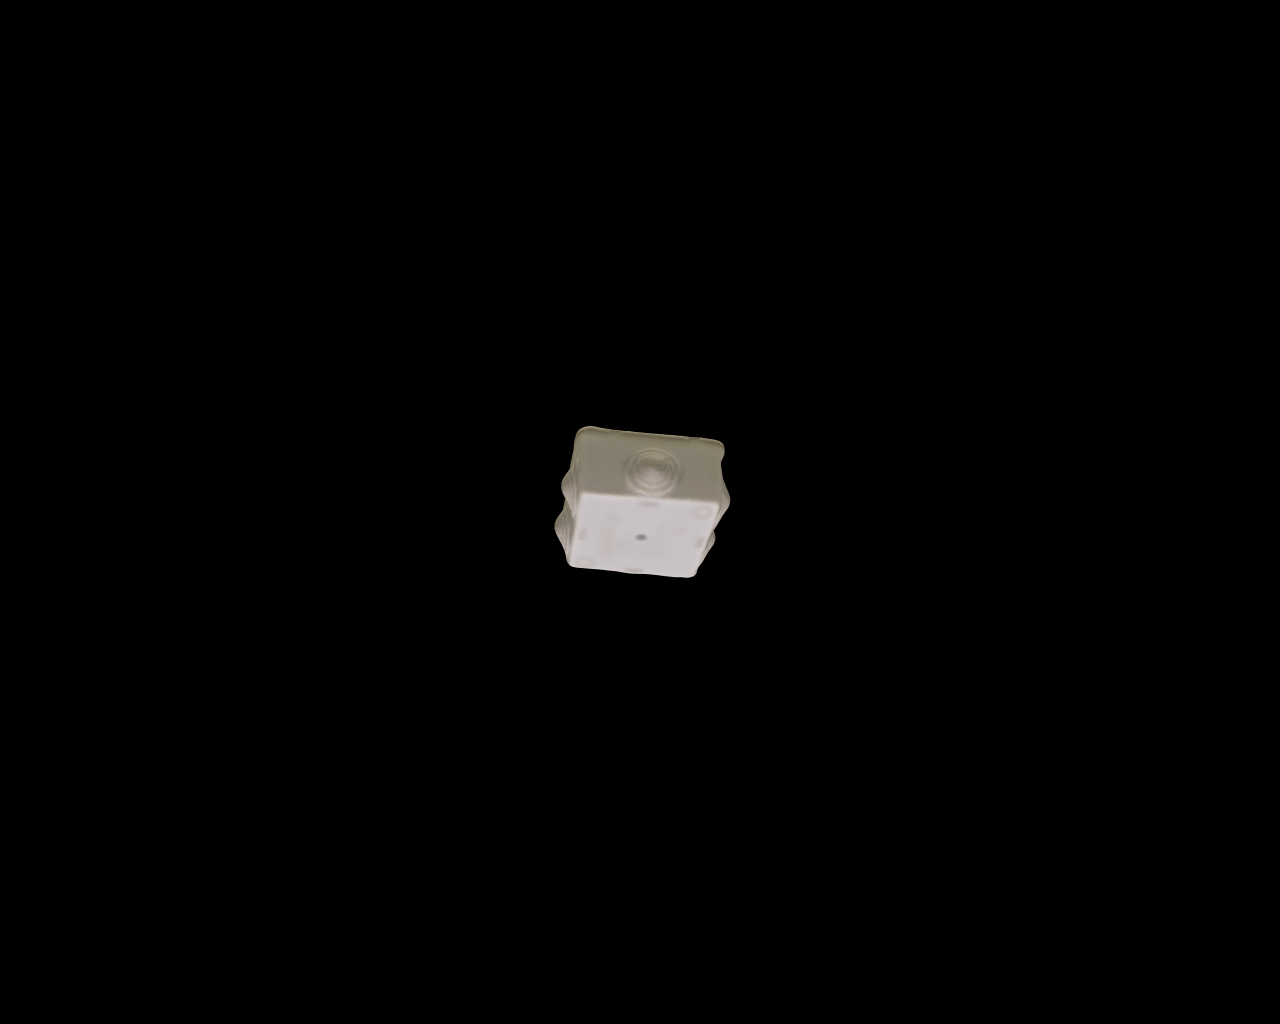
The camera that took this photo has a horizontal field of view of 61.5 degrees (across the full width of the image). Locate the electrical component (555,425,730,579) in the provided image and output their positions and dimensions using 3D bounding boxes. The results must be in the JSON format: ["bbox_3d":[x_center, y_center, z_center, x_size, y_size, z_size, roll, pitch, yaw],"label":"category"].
[{"bbox_3d":[0.001,-0.003,0.650,0.100,0.048,0.099,5,-36,-8],"label":"electrical component"}]
